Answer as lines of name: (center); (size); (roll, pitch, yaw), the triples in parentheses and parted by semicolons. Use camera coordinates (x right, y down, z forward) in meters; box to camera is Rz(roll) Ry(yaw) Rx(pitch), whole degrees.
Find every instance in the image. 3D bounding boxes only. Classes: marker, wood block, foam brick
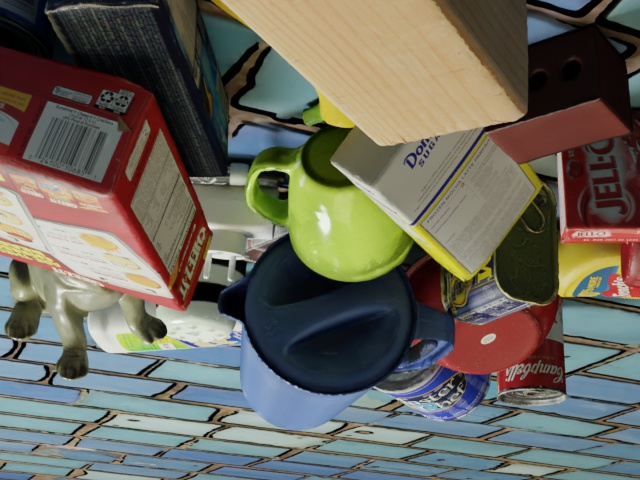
marker: (-0.086, -0.052, 0.810); (0.121, 0.020, 0.020); (3, 158, -2)
wood block: (0.022, -0.132, 0.506); (0.091, 0.090, 0.205); (-9, 156, 28)
foam brick: (0.144, -0.087, 0.653); (0.078, 0.053, 0.051); (-15, 152, 35)

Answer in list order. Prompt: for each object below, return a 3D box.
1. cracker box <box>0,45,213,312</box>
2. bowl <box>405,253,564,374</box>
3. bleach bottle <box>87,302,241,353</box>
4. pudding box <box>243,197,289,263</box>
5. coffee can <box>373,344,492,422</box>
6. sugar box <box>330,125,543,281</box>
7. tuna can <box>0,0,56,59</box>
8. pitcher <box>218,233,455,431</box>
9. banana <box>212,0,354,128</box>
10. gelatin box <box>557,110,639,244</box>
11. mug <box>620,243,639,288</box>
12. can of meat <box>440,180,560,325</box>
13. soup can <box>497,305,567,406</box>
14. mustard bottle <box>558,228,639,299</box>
cracker box: (-0.164, -0.038, 0.654); (0.164, 0.072, 0.213); (17, 162, 9)
bowl: (0.147, 0.071, 0.959); (0.162, 0.055, 0.162); (-3, 133, -3)
bleach bottle: (-0.097, 0.073, 1.067); (0.251, 0.068, 0.102); (-1, 158, 3)
pudding box: (-0.006, 0.001, 0.904); (0.113, 0.039, 0.090); (20, 152, -37)
coffee can: (0.108, 0.125, 1.114); (0.103, 0.103, 0.140); (-9, 156, 26)
sugar box: (0.083, -0.045, 0.711); (0.048, 0.093, 0.176); (36, 178, 37)
tuna can: (-0.197, -0.125, 0.621); (0.086, 0.034, 0.086); (3, 158, 1)
pitcher: (0.003, 0.091, 0.902); (0.145, 0.149, 0.243); (-39, 170, -18)
banana: (-0.009, -0.110, 0.633); (0.070, 0.037, 0.197); (-6, 156, 18)
gelatin box: (0.196, -0.042, 0.708); (0.073, 0.089, 0.030); (0, 158, 7)
mug: (0.271, -0.012, 0.796); (0.081, 0.093, 0.117); (4, 128, 10)
can of meat: (0.137, 0.010, 0.831); (0.057, 0.102, 0.084); (11, 158, -23)
soup can: (0.209, 0.108, 1.061); (0.068, 0.102, 0.068); (2, 158, 1)
mustard bottle: (0.254, 0.019, 0.895); (0.191, 0.058, 0.096); (2, 161, 4)
